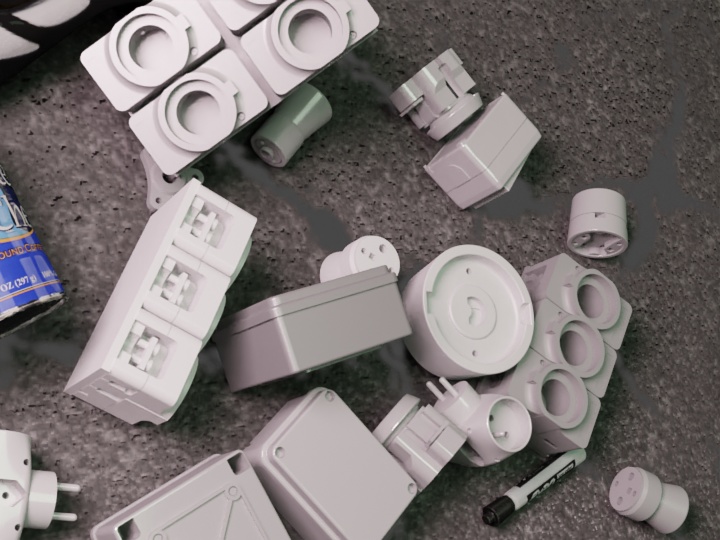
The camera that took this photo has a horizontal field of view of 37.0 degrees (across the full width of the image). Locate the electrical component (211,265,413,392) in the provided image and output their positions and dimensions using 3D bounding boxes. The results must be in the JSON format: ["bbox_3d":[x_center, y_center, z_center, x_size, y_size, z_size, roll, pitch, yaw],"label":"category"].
[{"bbox_3d":[-0.037,0.044,0.790,0.109,0.109,0.056,-16,86,-34],"label":"electrical component"}]

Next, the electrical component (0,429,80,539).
[{"bbox_3d":[-0.219,0.145,0.686,0.079,0.043,0.077,12,69,-28],"label":"electrical component"}]

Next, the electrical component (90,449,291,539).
[{"bbox_3d":[-0.107,0.195,0.730,0.109,0.056,0.108,-28,90,-34],"label":"electrical component"}]

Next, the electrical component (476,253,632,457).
[{"bbox_3d":[0.171,0.072,0.933,0.089,0.062,0.150,36,60,-17],"label":"electrical component"}]

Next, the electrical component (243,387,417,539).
[{"bbox_3d":[-0.023,0.151,0.794,0.113,0.057,0.078,49,57,-9],"label":"electrical component"}]

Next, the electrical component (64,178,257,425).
[{"bbox_3d":[-0.134,0.025,0.748,0.062,0.089,0.150,31,61,-19],"label":"electrical component"}]

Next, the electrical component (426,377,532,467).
[{"bbox_3d":[0.085,0.116,0.858,0.079,0.077,0.043,47,57,-10],"label":"electrical component"}]

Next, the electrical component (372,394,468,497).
[{"bbox_3d":[0.041,0.133,0.833,0.057,0.078,0.058,40,56,8],"label":"electrical component"}]

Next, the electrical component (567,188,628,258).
[{"bbox_3d":[0.223,-0.044,1.008,0.055,0.055,0.047,21,61,-24],"label":"electrical component"}]

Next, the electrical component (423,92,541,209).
[{"bbox_3d":[0.115,-0.106,0.957,0.061,0.062,0.096,46,57,-10],"label":"electrical component"}]

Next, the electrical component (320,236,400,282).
[{"bbox_3d":[0.000,0.000,0.857,0.045,0.055,0.045,10,70,-29],"label":"electrical component"}]

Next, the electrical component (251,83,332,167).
[{"bbox_3d":[-0.058,-0.115,0.869,0.044,0.044,0.065,42,63,-13],"label":"electrical component"}]

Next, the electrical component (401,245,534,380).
[{"bbox_3d":[0.083,0.039,0.891,0.108,0.060,0.108,10,69,-27],"label":"electrical component"}]

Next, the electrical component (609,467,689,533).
[{"bbox_3d":[0.256,0.203,0.953,0.055,0.045,0.045,27,63,-21],"label":"electrical component"}]

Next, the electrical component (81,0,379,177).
[{"bbox_3d":[-0.091,-0.163,0.770,0.186,0.060,0.105,-36,97,1],"label":"electrical component"}]

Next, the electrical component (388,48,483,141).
[{"bbox_3d":[0.071,-0.152,0.948,0.057,0.058,0.078,51,56,-4],"label":"electrical component"}]
